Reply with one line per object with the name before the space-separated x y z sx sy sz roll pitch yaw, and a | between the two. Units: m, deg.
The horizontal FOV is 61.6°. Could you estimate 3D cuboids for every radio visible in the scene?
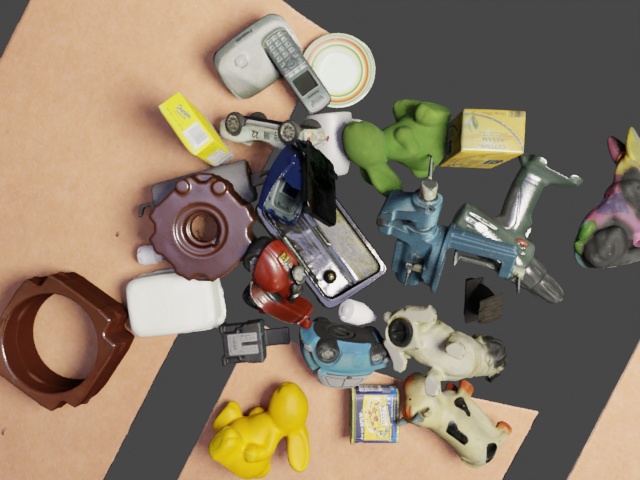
radio | -0.002 -0.003 0.932 0.131 0.073 0.229 -36 87 1

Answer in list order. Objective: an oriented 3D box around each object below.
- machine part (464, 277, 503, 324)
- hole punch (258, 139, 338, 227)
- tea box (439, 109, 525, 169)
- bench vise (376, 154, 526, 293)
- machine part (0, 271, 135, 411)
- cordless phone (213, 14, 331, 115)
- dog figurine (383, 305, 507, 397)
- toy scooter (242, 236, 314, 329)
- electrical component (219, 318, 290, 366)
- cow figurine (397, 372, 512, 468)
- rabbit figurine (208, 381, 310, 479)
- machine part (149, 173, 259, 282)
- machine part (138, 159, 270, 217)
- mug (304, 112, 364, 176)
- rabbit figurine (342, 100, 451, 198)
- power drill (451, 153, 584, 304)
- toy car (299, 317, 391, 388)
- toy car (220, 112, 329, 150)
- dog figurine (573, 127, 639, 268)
machine part | 0.265 0.104 0.893 0.039 0.139 0.084 7 91 1
hole punch | -0.032 -0.082 0.838 0.092 0.142 0.115 -5 73 28
tea box | 0.258 -0.160 0.876 0.098 0.169 0.068 3 89 3
bench vise | 0.213 0.003 0.863 0.241 0.129 0.223 17 126 14
machine part | -0.446 0.172 0.934 0.201 0.087 0.201 34 96 4
cordless phone | -0.079 -0.273 0.921 0.146 0.089 0.184 -35 88 1
dog figurine | 0.213 0.173 0.914 0.121 0.190 0.172 -53 56 24
toy scooter | -0.063 0.082 0.888 0.135 0.183 0.075 34 51 17
electrical component | -0.115 0.179 0.952 0.119 0.048 0.074 -2 91 3
cow figurine | 0.216 0.300 0.906 0.195 0.085 0.127 46 58 -1
rabbit figurine | -0.083 0.325 0.916 0.162 0.122 0.173 44 91 -4
machine part | -0.190 -0.018 0.878 0.179 0.056 0.179 0 99 0
machine part | -0.200 -0.083 0.936 0.243 0.079 0.079 -15 90 3
mug | 0.029 -0.165 0.934 0.110 0.081 0.107 -6 100 -13
rabbit figurine | 0.112 -0.158 0.904 0.170 0.121 0.158 -7 120 -19
power drill | 0.361 -0.029 0.927 0.232 0.086 0.207 31 99 4
toy car | 0.037 0.201 0.926 0.162 0.109 0.102 9 108 -11
toy car | -0.079 -0.180 0.897 0.202 0.073 0.056 16 110 31
dog figurine | 0.508 -0.072 0.905 0.192 0.108 0.219 -12 86 4
